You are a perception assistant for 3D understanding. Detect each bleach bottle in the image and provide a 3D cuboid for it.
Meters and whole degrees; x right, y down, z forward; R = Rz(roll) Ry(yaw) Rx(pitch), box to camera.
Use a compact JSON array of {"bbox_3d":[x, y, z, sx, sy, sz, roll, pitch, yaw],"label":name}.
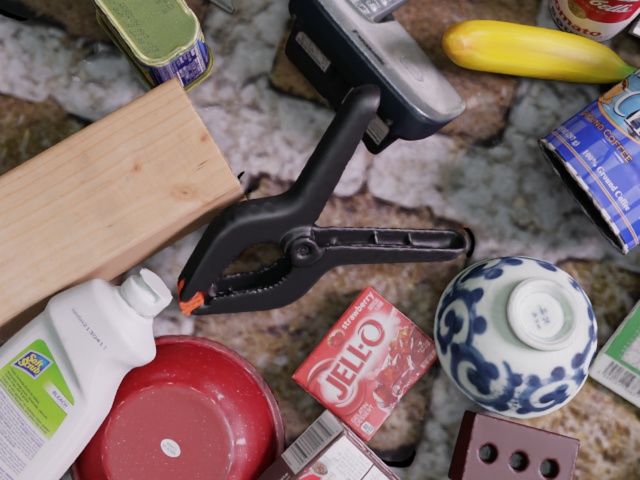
[{"bbox_3d":[-0.192,0.119,0.728,0.251,0.068,0.102,-43,89,11],"label":"bleach bottle"}]

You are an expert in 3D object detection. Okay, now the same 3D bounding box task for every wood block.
[{"bbox_3d":[-0.165,-0.020,0.764,0.206,0.091,0.090,-31,84,-3],"label":"wood block"}]

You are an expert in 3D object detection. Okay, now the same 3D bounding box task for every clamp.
[{"bbox_3d":[-0.005,0.001,0.767,0.210,0.036,0.164,-33,125,13],"label":"clamp"}]

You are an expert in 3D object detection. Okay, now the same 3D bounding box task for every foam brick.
[{"bbox_3d":[0.138,0.156,0.763,0.078,0.051,0.053,13,84,1],"label":"foam brick"}]

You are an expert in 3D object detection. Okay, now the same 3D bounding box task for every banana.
[{"bbox_3d":[0.152,-0.137,0.768,0.197,0.070,0.037,1,97,-32],"label":"banana"}]

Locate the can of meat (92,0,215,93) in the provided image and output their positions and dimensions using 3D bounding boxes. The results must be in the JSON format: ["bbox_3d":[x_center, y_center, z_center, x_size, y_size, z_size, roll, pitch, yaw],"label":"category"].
[{"bbox_3d":[-0.127,-0.162,0.783,0.057,0.084,0.102,-37,85,-5],"label":"can of meat"}]

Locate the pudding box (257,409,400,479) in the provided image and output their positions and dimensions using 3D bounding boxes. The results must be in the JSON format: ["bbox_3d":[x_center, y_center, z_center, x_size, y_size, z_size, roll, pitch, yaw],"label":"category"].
[{"bbox_3d":[-0.001,0.191,0.749,0.113,0.039,0.090,-44,115,-3],"label":"pudding box"}]

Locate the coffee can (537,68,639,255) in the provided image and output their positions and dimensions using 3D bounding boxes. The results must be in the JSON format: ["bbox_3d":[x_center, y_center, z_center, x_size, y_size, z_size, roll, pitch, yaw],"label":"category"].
[{"bbox_3d":[0.241,-0.071,0.752,0.140,0.102,0.103,-37,85,7],"label":"coffee can"}]

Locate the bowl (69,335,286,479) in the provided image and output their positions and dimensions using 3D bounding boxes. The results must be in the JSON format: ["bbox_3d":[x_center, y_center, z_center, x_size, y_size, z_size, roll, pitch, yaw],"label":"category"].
[{"bbox_3d":[-0.106,0.148,0.763,0.162,0.055,0.162,0,84,-1],"label":"bowl"}]

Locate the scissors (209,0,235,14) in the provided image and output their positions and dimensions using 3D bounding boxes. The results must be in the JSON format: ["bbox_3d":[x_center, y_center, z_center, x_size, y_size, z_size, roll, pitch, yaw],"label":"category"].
[{"bbox_3d":[-0.137,-0.259,0.829,0.202,0.016,0.096,25,85,2],"label":"scissors"}]

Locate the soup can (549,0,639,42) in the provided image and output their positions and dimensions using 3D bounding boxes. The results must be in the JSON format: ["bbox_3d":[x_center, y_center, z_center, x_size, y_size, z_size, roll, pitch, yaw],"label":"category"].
[{"bbox_3d":[0.210,-0.190,0.777,0.068,0.102,0.068,0,84,0],"label":"soup can"}]

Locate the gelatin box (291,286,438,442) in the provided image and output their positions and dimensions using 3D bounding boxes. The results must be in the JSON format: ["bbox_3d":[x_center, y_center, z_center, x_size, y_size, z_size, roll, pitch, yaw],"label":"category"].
[{"bbox_3d":[0.034,0.090,0.782,0.073,0.030,0.089,40,85,4],"label":"gelatin box"}]
